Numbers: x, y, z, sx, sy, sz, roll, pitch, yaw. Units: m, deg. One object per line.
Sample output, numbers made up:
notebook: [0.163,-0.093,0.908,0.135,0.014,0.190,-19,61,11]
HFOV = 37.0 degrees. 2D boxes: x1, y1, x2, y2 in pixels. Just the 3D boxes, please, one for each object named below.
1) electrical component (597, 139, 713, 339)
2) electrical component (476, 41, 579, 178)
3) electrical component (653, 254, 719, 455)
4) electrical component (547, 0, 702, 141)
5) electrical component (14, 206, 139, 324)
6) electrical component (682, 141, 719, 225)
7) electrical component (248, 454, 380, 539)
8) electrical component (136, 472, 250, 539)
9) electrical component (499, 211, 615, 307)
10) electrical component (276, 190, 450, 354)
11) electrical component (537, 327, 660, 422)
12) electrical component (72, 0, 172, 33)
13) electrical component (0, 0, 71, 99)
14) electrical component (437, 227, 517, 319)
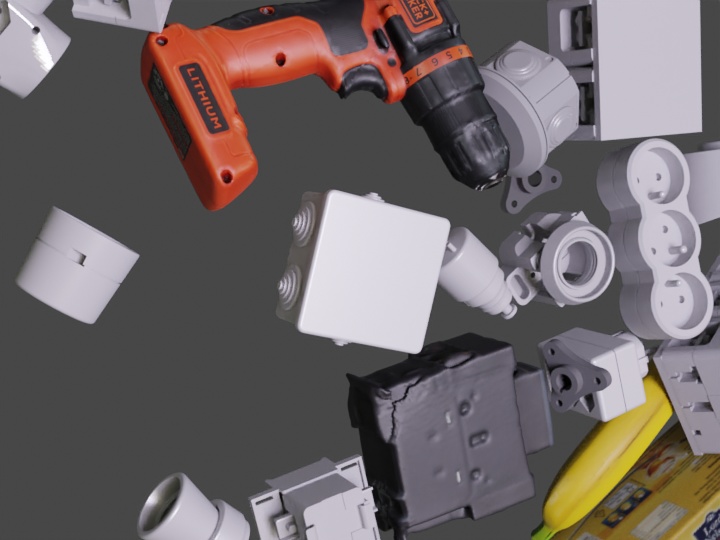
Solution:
electrical component: [0.198,-0.019,0.763,0.052,0.074,0.138,-11,90,-22]
electrical component: [0.101,-0.105,0.704,0.051,0.080,0.080,-40,111,-23]
electrical component: [0.287,0.055,0.794,0.150,0.062,0.089,-44,115,-40]
electrical component: [0.180,-0.167,0.743,0.089,0.062,0.150,-8,100,-25]
electrical component: [-0.160,-0.002,0.603,0.055,0.055,0.047,32,86,-26]
electrical component: [0.268,-0.062,0.782,0.099,0.099,0.064,-9,94,-25]
electrical component: [-0.016,0.191,0.691,0.079,0.063,0.121,-18,104,-23]
electrical component: [-0.101,0.156,0.656,0.055,0.045,0.045,41,78,-25]
electrical component: [0.139,-0.007,0.746,0.078,0.057,0.058,-42,112,-16]
electrical component: [0.000,0.000,0.683,0.100,0.048,0.099,13,91,-27]
electrical component: [0.180,0.067,0.770,0.077,0.066,0.047,-20,105,-23]
electrical component: [-0.117,-0.179,0.577,0.056,0.050,0.089,10,65,0]
electrical component: [-0.187,-0.145,0.570,0.077,0.043,0.079,40,99,-25]
electrical component: [0.078,0.005,0.727,0.078,0.040,0.040,42,78,-24]
